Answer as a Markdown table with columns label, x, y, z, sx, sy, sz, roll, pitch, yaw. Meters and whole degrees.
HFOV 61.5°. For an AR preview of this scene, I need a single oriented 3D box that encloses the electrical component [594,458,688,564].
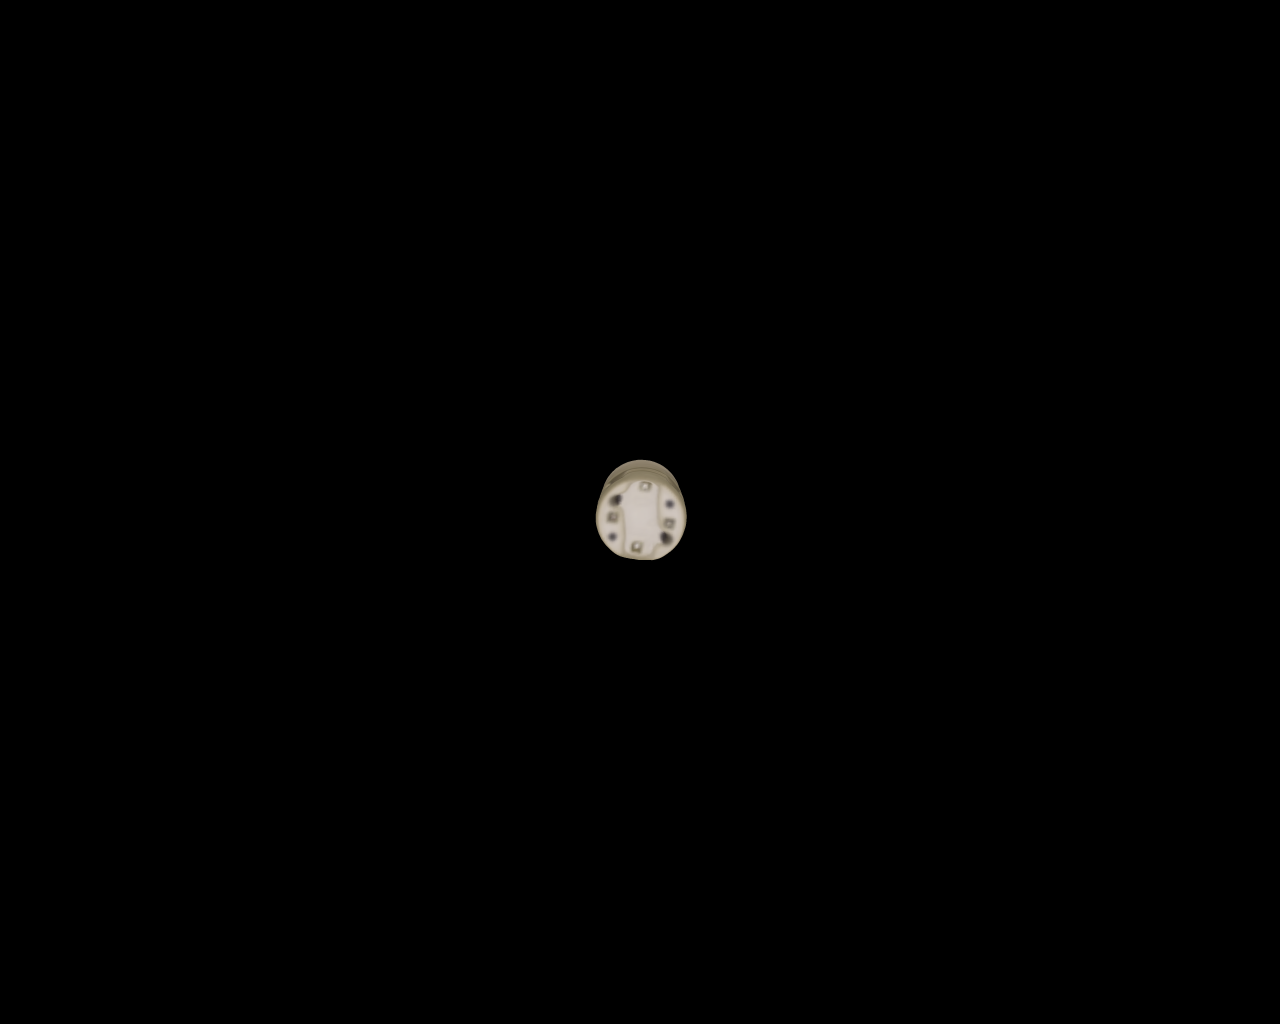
| label | x | y | z | sx | sy | sz | roll | pitch | yaw |
| --- | --- | --- | --- | --- | --- | --- | --- | --- | --- |
| electrical component | 0.001 | -0.003 | 0.650 | 0.055 | 0.055 | 0.047 | 0 | 20 | 0 |
